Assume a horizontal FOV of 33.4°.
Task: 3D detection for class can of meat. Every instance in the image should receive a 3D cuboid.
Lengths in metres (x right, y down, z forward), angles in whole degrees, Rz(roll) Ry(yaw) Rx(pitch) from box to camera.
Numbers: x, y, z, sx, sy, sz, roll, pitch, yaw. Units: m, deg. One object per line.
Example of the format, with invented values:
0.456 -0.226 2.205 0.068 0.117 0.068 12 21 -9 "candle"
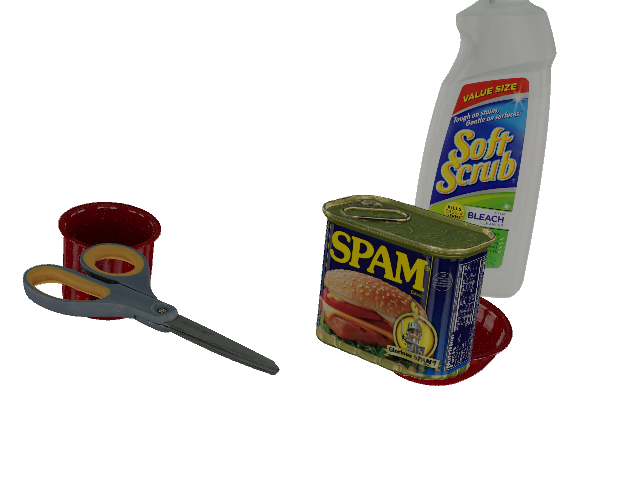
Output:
0.046 0.027 0.633 0.102 0.084 0.057 19 23 35 "can of meat"

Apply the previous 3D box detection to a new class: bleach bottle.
0.123 -0.084 0.827 0.103 0.251 0.068 9 23 15 "bleach bottle"

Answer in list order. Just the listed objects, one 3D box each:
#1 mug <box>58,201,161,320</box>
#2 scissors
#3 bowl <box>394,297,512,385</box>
-0.199 0.026 0.984 0.093 0.081 0.117 10 28 1 "mug"
-0.106 0.041 0.731 0.202 0.016 0.096 13 30 15 "scissors"
0.113 0.102 1.100 0.162 0.055 0.162 5 26 -3 "bowl"
